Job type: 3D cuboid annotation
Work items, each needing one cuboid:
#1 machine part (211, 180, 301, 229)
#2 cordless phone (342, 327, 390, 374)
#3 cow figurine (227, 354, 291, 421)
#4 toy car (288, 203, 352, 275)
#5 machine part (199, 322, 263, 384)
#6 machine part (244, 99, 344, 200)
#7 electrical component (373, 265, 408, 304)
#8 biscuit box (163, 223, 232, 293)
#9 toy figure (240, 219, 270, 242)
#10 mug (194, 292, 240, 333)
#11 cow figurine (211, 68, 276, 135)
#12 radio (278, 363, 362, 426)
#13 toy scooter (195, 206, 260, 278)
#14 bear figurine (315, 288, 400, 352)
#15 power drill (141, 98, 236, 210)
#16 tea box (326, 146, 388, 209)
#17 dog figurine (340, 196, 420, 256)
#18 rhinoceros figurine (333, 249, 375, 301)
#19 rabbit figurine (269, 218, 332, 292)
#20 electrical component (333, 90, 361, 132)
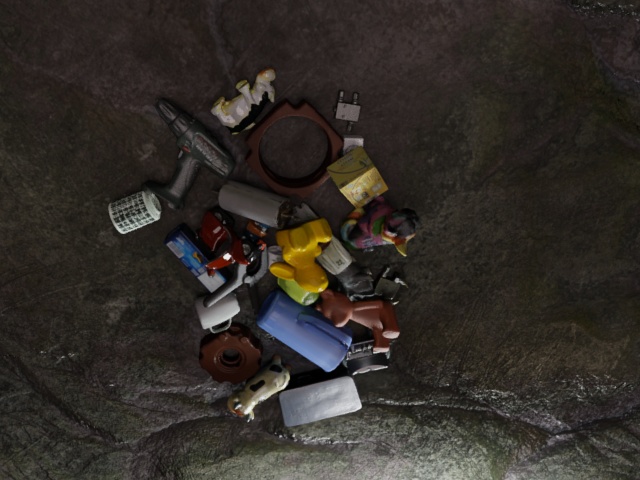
[{"bbox_3d":[-0.152,-0.085,1.270,0.243,0.079,0.079,19,113,22],"label":"machine part"},{"bbox_3d":[0.116,0.266,1.492,0.147,0.089,0.184,-12,102,0],"label":"cordless phone"},{"bbox_3d":[-0.171,0.416,1.490,0.195,0.127,0.085,-33,109,6],"label":"cow figurine"},{"bbox_3d":[-0.003,-0.004,1.345,0.073,0.056,0.202,-42,86,14],"label":"toy car"},{"bbox_3d":[-0.245,0.315,1.480,0.179,0.056,0.179,-2,114,-4],"label":"machine part"},{"bbox_3d":[-0.060,-0.214,1.264,0.201,0.087,0.201,-43,110,10],"label":"machine part"},{"bbox_3d":[0.187,0.128,1.449,0.078,0.045,0.102,25,108,-16],"label":"electrical component"},{"bbox_3d":[-0.304,0.052,1.362,0.059,0.063,0.202,-35,111,10],"label":"biscuit box"},{"bbox_3d":[-0.141,-0.042,1.343,0.064,0.058,0.154,41,107,-16],"label":"toy figure"},{"bbox_3d":[-0.264,0.188,1.413,0.107,0.081,0.109,-20,106,-8],"label":"mug"},{"bbox_3d":[-0.156,-0.313,1.223,0.167,0.068,0.098,-32,117,11],"label":"cow figurine"},{"bbox_3d":[-0.005,0.443,1.547,0.230,0.073,0.131,-14,112,-1],"label":"radio"},{"bbox_3d":[-0.244,0.013,1.301,0.135,0.075,0.184,-43,67,1],"label":"toy scooter"},{"bbox_3d":[0.089,0.194,1.352,0.196,0.132,0.120,9,140,-12],"label":"bear figurine"},{"bbox_3d":[-0.332,-0.188,1.259,0.232,0.086,0.207,35,98,-20],"label":"power drill"},{"bbox_3d":[0.091,-0.143,1.263,0.098,0.169,0.068,-33,69,7],"label":"tea box"},{"bbox_3d":[0.144,-0.018,1.293,0.191,0.219,0.108,-33,108,7],"label":"dog figurine"},{"bbox_3d":[0.084,0.109,1.417,0.112,0.073,0.190,-31,112,6],"label":"rhinoceros figurine"},{"bbox_3d":[-0.046,0.048,1.279,0.162,0.122,0.173,-16,100,37],"label":"rabbit figurine"},{"bbox_3d":[0.063,-0.304,1.273,0.063,0.021,0.093,6,112,-7],"label":"electrical component"}]
